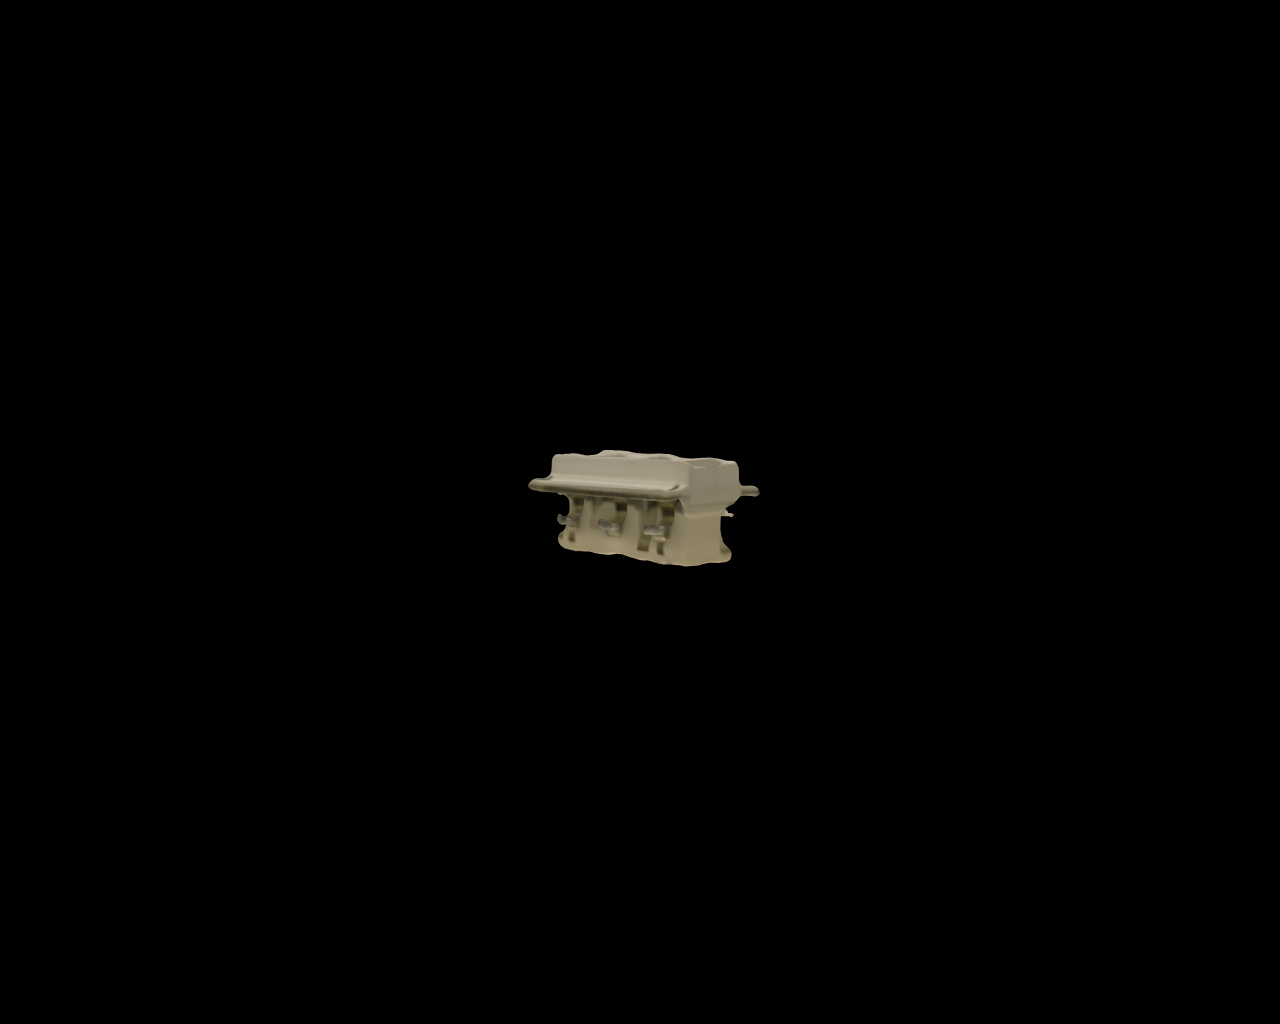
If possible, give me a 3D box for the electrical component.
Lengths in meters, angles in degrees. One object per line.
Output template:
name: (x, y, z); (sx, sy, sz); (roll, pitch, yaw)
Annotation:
electrical component: (0.001, -0.003, 0.650); (0.079, 0.063, 0.121); (-6, 9, -43)
